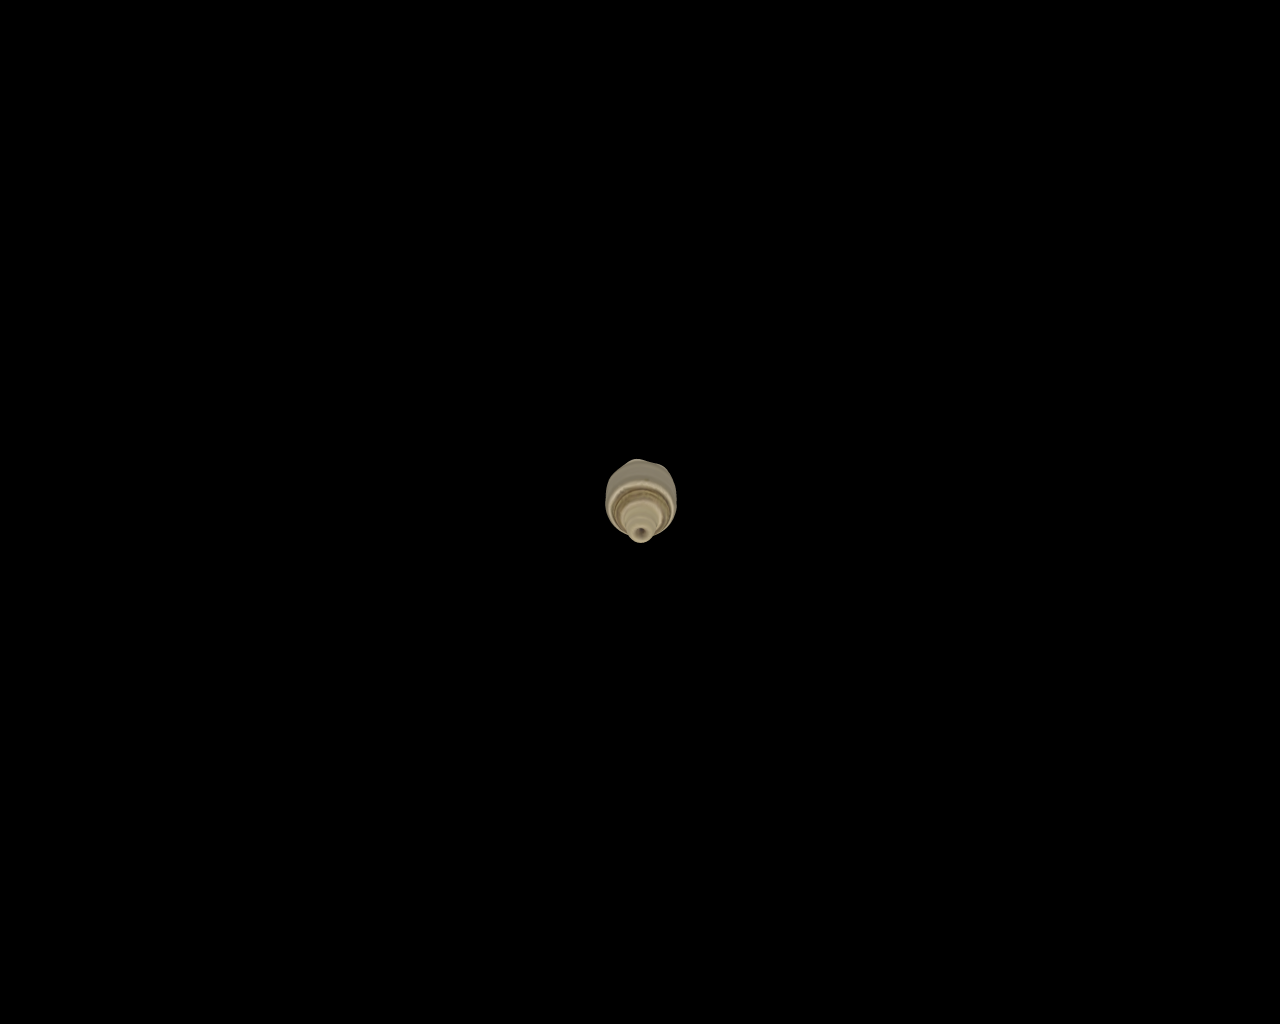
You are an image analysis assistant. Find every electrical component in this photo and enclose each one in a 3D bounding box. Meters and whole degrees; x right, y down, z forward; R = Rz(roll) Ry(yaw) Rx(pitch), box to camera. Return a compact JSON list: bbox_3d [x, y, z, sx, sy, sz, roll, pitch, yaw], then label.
[{"bbox_3d":[0.001,-0.003,0.650,0.043,0.043,0.062,0,30,0],"label":"electrical component"}]
